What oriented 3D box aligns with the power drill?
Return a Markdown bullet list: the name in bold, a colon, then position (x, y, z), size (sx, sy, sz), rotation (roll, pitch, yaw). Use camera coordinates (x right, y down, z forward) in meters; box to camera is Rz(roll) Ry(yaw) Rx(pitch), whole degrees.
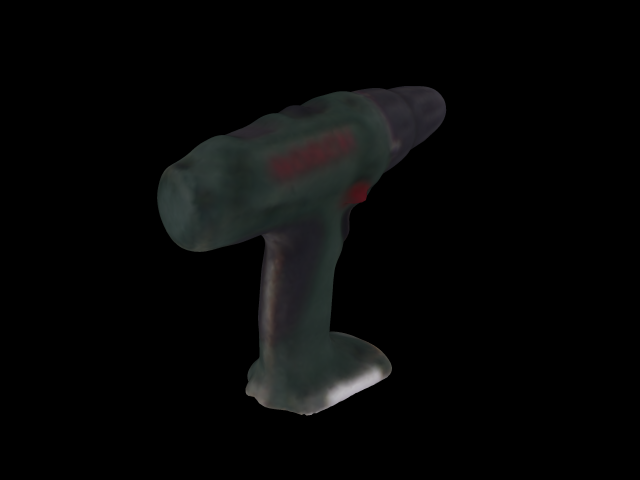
- **power drill**: position (0.004, 0.001, 0.400), size (0.230, 0.208, 0.075), rotation (-14, 21, -40)
